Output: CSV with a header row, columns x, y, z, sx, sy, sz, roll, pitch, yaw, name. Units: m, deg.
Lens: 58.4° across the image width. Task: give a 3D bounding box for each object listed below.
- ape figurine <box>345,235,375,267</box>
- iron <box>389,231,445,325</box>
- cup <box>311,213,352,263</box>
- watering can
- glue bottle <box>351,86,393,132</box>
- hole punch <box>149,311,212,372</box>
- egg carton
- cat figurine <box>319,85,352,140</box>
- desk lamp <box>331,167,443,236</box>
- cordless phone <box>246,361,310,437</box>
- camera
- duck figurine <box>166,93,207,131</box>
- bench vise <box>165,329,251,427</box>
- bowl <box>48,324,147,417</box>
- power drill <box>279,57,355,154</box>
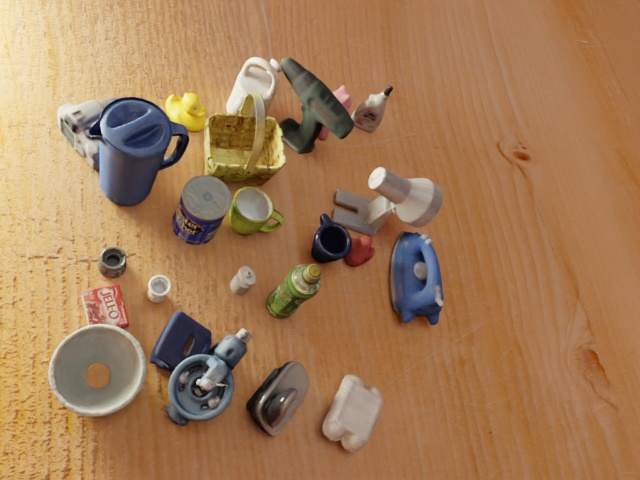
x,y,z,sx,sy,sz,roll,pitch,yaw,name
0.099,0.019,1.388,0.078,0.092,0.076,41,57,-2,ape figurine
0.248,0.071,1.401,0.119,0.141,0.258,6,65,-22,iron
0.012,0.005,1.354,0.092,0.094,0.117,-11,72,-28,cup
-0.155,-0.376,1.395,0.101,0.193,0.173,19,61,-15,watering can
0.149,-0.358,1.536,0.078,0.173,0.037,18,61,-16,glue bottle
-0.270,0.207,1.136,0.101,0.091,0.109,27,59,-11,hole punch
0.070,0.371,1.226,0.107,0.069,0.150,33,58,-7,egg carton
0.039,-0.345,1.513,0.067,0.117,0.128,39,57,-3,cat figurine
0.163,-0.092,1.395,0.204,0.213,0.118,16,61,-17,desk lamp
-0.061,0.303,1.130,0.094,0.184,0.148,38,57,-3,cordless phone
-0.476,-0.252,1.248,0.137,0.100,0.143,-38,86,-32,camera
-0.313,-0.317,1.361,0.105,0.086,0.077,34,58,-6,duck figurine
-0.204,0.239,1.075,0.122,0.219,0.207,25,59,-11,bench vise
-0.411,0.247,1.064,0.168,0.074,0.167,10,64,-20,bowl
-0.032,-0.314,1.413,0.230,0.208,0.076,37,58,-4,power drill
